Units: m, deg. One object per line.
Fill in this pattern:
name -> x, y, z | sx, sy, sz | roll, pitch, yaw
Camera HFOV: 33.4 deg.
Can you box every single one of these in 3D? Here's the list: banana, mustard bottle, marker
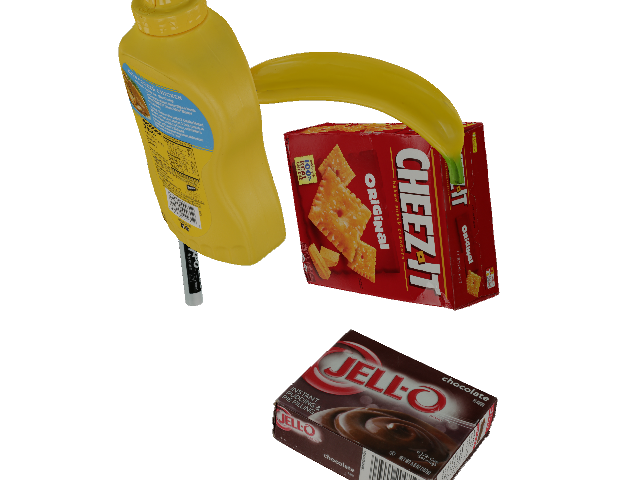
banana -> 0.031, -0.107, 0.815 | 0.197, 0.069, 0.037 | 21, -1, -3
mustard bottle -> -0.075, -0.078, 0.631 | 0.058, 0.191, 0.096 | -37, 49, -27
marker -> -0.138, 0.012, 1.112 | 0.020, 0.121, 0.020 | -2, 26, 1

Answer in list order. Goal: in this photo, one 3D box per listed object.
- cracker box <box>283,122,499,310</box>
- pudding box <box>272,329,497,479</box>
cracker box -> 0.063, -0.029, 1.032 | 0.071, 0.164, 0.214 | -18, 17, -37
pudding box -> 0.040, 0.111, 0.667 | 0.114, 0.039, 0.089 | 25, 39, 23
